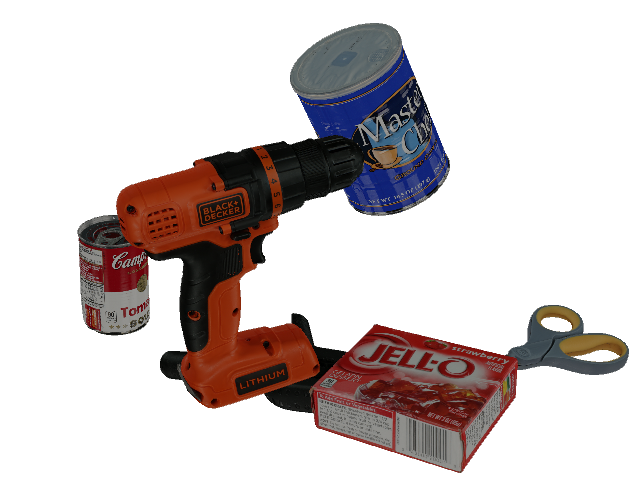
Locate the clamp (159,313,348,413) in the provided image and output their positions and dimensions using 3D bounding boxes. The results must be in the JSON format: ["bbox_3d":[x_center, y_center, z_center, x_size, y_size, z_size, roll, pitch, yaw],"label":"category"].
[{"bbox_3d":[-0.020,0.112,0.960,0.210,0.036,0.164,12,22,43],"label":"clamp"}]

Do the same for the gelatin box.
[{"bbox_3d":[0.050,0.081,0.569,0.089,0.030,0.073,12,30,29],"label":"gelatin box"}]

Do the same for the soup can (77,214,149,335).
[{"bbox_3d":[-0.205,0.035,1.061,0.068,0.102,0.068,2,26,-1],"label":"soup can"}]

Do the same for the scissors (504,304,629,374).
[{"bbox_3d":[0.165,0.087,0.899,0.201,0.016,0.096,1,31,-21],"label":"scissors"}]

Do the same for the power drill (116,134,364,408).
[{"bbox_3d":[-0.048,0.021,0.789,0.184,0.188,0.057,-15,28,-17],"label":"power drill"}]

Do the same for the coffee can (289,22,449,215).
[{"bbox_3d":[0.046,-0.108,0.957,0.103,0.140,0.103,-18,37,14],"label":"coffee can"}]
